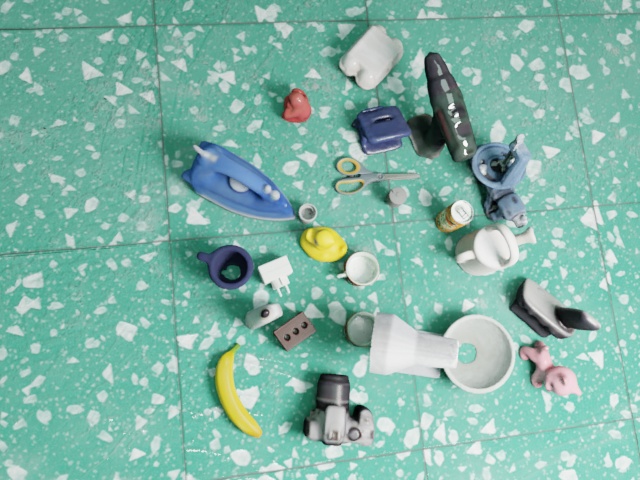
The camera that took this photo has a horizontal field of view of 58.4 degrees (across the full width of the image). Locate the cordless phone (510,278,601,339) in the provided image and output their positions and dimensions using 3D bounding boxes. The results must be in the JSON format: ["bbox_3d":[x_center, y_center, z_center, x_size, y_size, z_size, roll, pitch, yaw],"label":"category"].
[{"bbox_3d":[0.510,0.146,1.232,0.147,0.185,0.094,37,78,-1],"label":"cordless phone"}]

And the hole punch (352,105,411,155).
[{"bbox_3d":[0.138,-0.256,1.295,0.109,0.091,0.101,-15,83,-10],"label":"hole punch"}]

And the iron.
[{"bbox_3d":[-0.159,-0.122,1.204,0.258,0.141,0.119,27,78,-3],"label":"iron"}]

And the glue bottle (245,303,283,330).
[{"bbox_3d":[-0.110,0.150,1.149,0.078,0.173,0.037,-23,84,-11],"label":"glue bottle"}]

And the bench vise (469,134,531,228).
[{"bbox_3d":[0.420,-0.139,1.250,0.121,0.219,0.207,-38,87,-12],"label":"bench vise"}]

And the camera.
[{"bbox_3d":[0.043,0.347,1.175,0.143,0.100,0.137,6,80,-7],"label":"camera"}]

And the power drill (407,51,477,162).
[{"bbox_3d":[0.258,-0.267,1.254,0.076,0.208,0.229,-24,84,-11],"label":"power drill"}]

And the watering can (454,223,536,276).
[{"bbox_3d":[0.377,0.012,1.231,0.173,0.194,0.101,-39,87,-12],"label":"watering can"}]

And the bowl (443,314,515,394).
[{"bbox_3d":[0.331,0.247,1.246,0.167,0.074,0.167,1,80,-8],"label":"bowl"}]

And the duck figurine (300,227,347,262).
[{"bbox_3d":[0.011,0.004,1.235,0.104,0.086,0.077,22,78,-4],"label":"duck figurine"}]

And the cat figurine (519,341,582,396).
[{"bbox_3d":[0.506,0.284,1.243,0.067,0.117,0.128,-23,84,-11],"label":"cat figurine"}]

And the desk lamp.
[{"bbox_3d":[0.181,0.218,1.159,0.203,0.213,0.118,9,79,-6],"label":"desk lamp"}]

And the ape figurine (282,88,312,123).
[{"bbox_3d":[-0.053,-0.303,1.275,0.076,0.092,0.078,41,78,1],"label":"ape figurine"}]

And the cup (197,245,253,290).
[{"bbox_3d":[-0.198,0.057,1.192,0.118,0.095,0.092,20,78,-4],"label":"cup"}]

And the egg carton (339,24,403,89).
[{"bbox_3d":[0.121,-0.425,1.332,0.107,0.069,0.150,39,78,0],"label":"egg carton"}]
